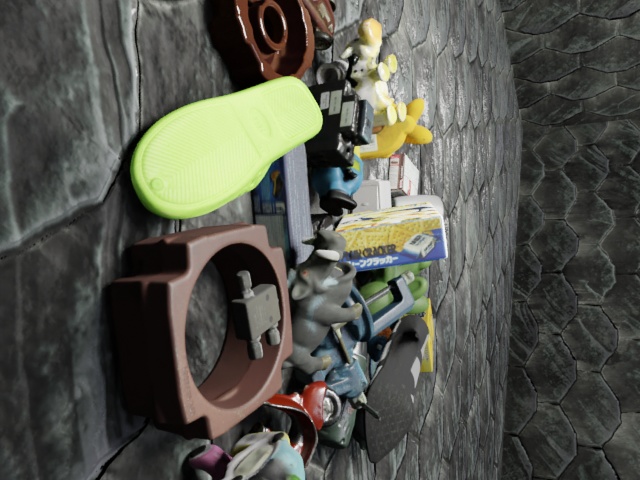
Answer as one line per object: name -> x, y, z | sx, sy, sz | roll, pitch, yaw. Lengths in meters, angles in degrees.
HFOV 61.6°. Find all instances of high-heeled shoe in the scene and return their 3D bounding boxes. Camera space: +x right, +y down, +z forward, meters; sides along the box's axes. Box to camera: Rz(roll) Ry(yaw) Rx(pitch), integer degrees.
high-heeled shoe -> 0.125, 0.244, 0.919 | 0.145, 0.086, 0.248 | 78, 35, -81

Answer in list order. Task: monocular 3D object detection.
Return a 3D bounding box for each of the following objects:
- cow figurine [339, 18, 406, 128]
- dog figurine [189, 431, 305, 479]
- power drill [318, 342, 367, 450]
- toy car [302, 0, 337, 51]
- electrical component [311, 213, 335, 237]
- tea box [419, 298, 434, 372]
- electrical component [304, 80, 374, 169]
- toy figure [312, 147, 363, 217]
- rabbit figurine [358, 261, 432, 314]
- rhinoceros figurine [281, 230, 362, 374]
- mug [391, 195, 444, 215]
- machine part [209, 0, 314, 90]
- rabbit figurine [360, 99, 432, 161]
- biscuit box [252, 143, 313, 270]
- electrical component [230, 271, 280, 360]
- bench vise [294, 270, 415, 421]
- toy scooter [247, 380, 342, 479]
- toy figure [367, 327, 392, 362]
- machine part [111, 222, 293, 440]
cow figurine -> 0.073, -0.261, 0.863 | 0.068, 0.098, 0.167 | -39, 119, -50
dog figurine -> -0.069, 0.324, 0.566 | 0.219, 0.192, 0.108 | 65, 26, -11
power drill -> 0.071, 0.258, 0.930 | 0.207, 0.086, 0.232 | 62, 39, -47
toy car -> -0.021, -0.373, 0.815 | 0.202, 0.053, 0.089 | 35, 55, -55
electrical component -> -0.002, -0.003, 0.837 | 0.119, 0.048, 0.074 | -32, 117, -57
tea box -> 0.211, 0.204, 1.173 | 0.170, 0.068, 0.098 | -60, 141, -67
electrical component -> 0.009, -0.162, 0.770 | 0.058, 0.134, 0.115 | 30, 65, -58
toy figure -> 0.024, -0.129, 0.831 | 0.089, 0.082, 0.180 | 45, 41, -50
rabbit figurine -> 0.128, 0.084, 0.998 | 0.170, 0.159, 0.121 | -58, 150, -24
rhinoceros figurine -> -0.011, 0.078, 0.690 | 0.112, 0.073, 0.190 | 19, 102, -24
mug -> 0.197, -0.062, 1.173 | 0.107, 0.110, 0.080 | 6, 90, -19
machine part -> -0.074, -0.278, 0.703 | 0.179, 0.056, 0.179 | 6, 84, -61
rabbit figurine -> 0.119, -0.210, 0.995 | 0.173, 0.162, 0.121 | -14, 89, -80
biscuit box -> -0.053, -0.060, 0.728 | 0.063, 0.059, 0.202 | -13, 101, -60
electrical component -> -0.064, 0.073, 0.557 | 0.063, 0.021, 0.094 | -32, 116, -59
bench vise -> 0.062, 0.131, 0.820 | 0.241, 0.129, 0.223 | -30, 91, -25
toy scooter -> -0.058, 0.249, 0.682 | 0.135, 0.075, 0.184 | 40, 67, -26
toy figure -> 0.118, 0.163, 1.049 | 0.064, 0.058, 0.154 | 52, 49, -40
machine part -> -0.116, 0.088, 0.573 | 0.201, 0.087, 0.201 | -19, 107, -61
